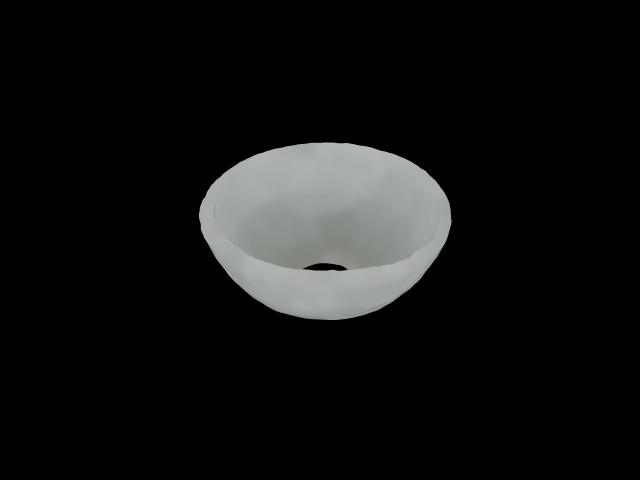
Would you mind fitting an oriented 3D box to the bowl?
[{"bbox_3d":[0.004,0.001,0.400,0.167,0.075,0.167,0,37,0],"label":"bowl"}]
